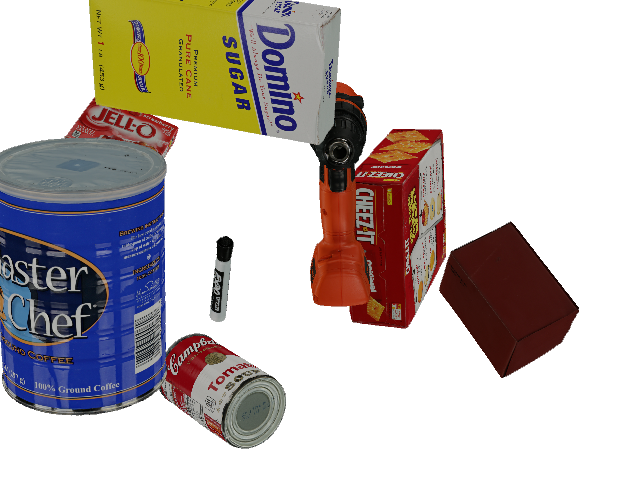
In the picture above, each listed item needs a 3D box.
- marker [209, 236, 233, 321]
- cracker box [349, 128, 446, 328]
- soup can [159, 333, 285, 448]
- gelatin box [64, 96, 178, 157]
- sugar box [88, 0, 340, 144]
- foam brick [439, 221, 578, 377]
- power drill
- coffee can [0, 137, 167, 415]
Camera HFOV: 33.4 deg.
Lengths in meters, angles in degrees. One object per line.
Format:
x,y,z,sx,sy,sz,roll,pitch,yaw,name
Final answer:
-0.112,0.043,1.207,0.020,0.121,0.020,6,40,-5,marker
0.087,-0.021,1.196,0.072,0.164,0.213,3,21,18,cracker box
-0.087,0.130,0.927,0.068,0.068,0.102,0,17,-42,soup can
-0.194,-0.099,1.040,0.089,0.073,0.030,25,-42,-2,gelatin box
-0.076,-0.131,0.767,0.176,0.093,0.048,12,34,15,sugar box
0.123,0.038,0.702,0.051,0.078,0.053,-24,-28,-18,foam brick
0.017,-0.039,0.965,0.057,0.188,0.184,0,21,1,power drill
-0.144,0.019,0.646,0.103,0.140,0.103,2,22,-1,coffee can
